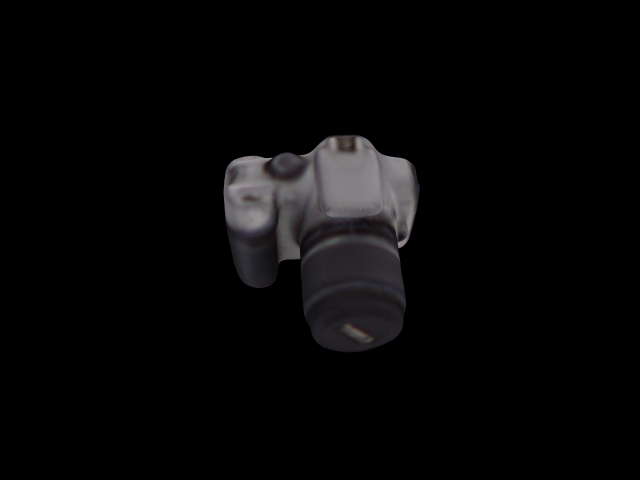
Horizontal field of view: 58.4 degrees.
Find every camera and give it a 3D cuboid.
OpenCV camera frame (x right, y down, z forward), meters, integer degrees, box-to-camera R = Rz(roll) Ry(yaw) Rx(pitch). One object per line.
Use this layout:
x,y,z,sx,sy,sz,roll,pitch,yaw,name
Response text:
0.004,0.001,0.400,0.143,0.101,0.136,-3,54,-2,camera
